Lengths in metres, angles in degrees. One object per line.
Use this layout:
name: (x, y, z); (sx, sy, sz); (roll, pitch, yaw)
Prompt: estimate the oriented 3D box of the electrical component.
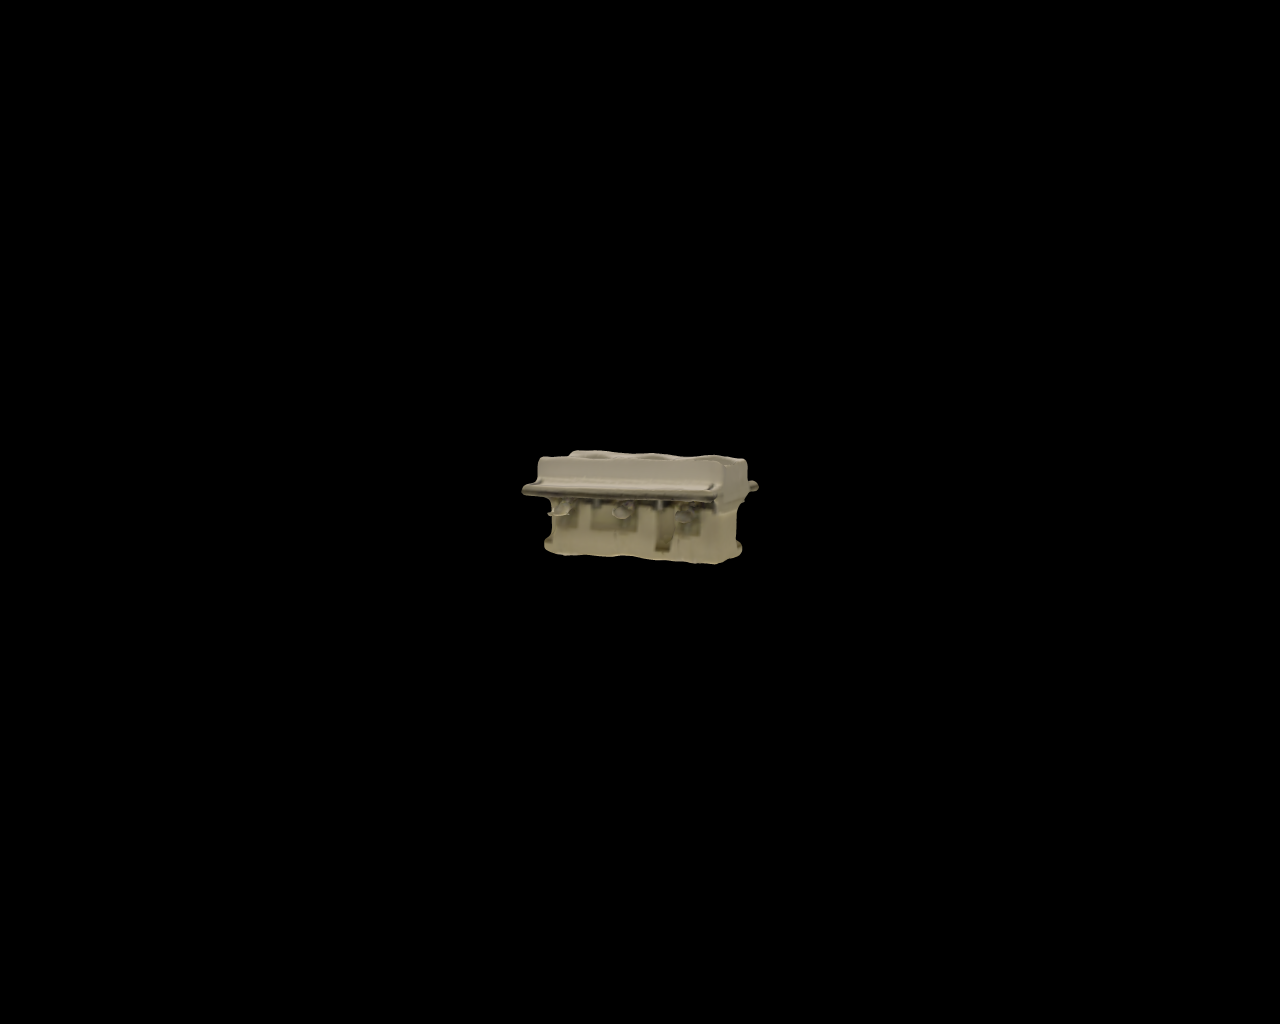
electrical component: (0.001, -0.003, 0.650); (0.121, 0.063, 0.079); (3, 8, 26)
